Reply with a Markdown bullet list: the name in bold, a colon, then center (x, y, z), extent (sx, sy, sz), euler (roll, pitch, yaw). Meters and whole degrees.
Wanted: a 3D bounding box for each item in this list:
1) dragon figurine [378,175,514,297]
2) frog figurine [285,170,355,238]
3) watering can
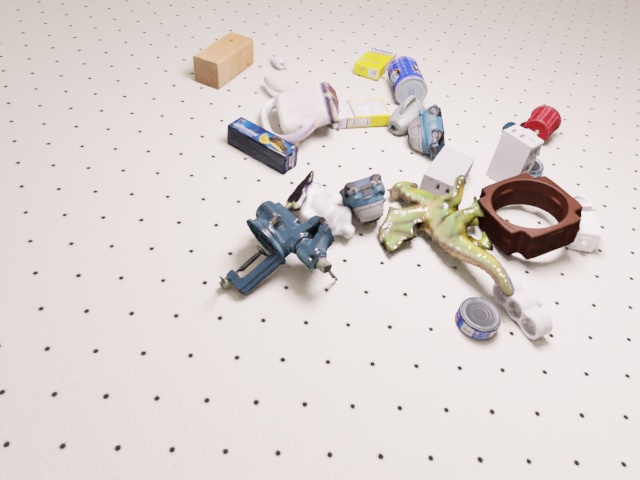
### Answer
- **dragon figurine**: center (0.257, -0.017, 1.173), extent (0.242, 0.119, 0.420), euler (-13, 43, 5)
- **frog figurine**: center (0.004, -0.060, 1.182), extent (0.158, 0.121, 0.141), euler (38, 31, -21)
- **watering can**: center (-0.063, -0.396, 1.468), extent (0.224, 0.101, 0.356), euler (-13, 48, 4)
